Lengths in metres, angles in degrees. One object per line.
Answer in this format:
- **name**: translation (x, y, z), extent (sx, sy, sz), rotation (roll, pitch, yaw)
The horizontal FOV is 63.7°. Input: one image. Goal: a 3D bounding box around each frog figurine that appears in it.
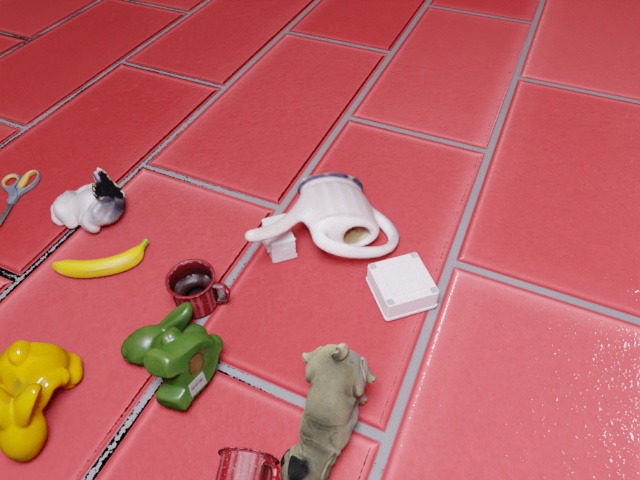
- **frog figurine**: translation (-0.522, -0.069, 1.155), extent (0.158, 0.121, 0.140), rotation (-38, 57, 15)

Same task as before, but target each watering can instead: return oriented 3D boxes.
- **watering can**: translation (0.003, -0.054, 1.076), extent (0.347, 0.102, 0.230), rotation (7, 41, -23)
